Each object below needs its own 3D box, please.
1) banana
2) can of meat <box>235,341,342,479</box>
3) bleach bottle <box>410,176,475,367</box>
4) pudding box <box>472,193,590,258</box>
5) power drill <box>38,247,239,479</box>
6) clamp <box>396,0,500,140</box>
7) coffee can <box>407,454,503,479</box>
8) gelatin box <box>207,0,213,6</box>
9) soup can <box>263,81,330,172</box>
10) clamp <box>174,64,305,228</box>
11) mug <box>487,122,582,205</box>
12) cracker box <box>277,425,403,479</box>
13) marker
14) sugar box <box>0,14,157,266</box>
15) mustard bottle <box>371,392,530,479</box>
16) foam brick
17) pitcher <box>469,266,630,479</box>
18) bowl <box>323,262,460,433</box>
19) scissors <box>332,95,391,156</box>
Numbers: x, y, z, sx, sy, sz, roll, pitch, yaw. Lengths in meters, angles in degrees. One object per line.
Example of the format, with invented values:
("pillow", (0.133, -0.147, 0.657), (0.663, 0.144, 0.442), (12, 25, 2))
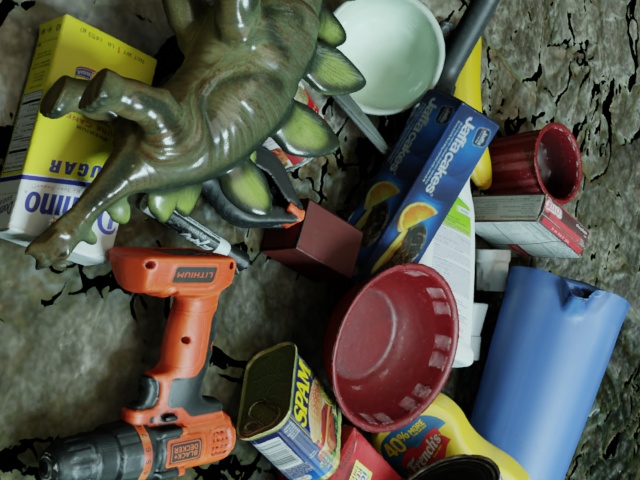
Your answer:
("banana", (0.170, -0.157, 1.195), (0.069, 0.037, 0.198), (5, 82, -43))
("can of meat", (-0.025, 0.156, 0.949), (0.084, 0.058, 0.102), (51, 27, -31))
("bleach bottle", (0.126, 0.001, 1.123), (0.102, 0.068, 0.251), (25, 67, -40))
("pudding box", (0.227, -0.016, 1.183), (0.090, 0.114, 0.039), (35, 66, -36))
("power drill", (-0.136, 0.100, 0.844), (0.184, 0.057, 0.188), (-1, 101, -51))
("clamp", (0.119, -0.160, 1.112), (0.036, 0.164, 0.210), (24, 90, -6))
("coffee can", (0.141, 0.285, 0.983), (0.102, 0.103, 0.140), (-39, 113, -39))
("gelatin box", (-0.071, -0.217, 0.947), (0.030, 0.073, 0.089), (-12, 94, -42))
("soup can", (-0.042, -0.121, 0.969), (0.102, 0.069, 0.068), (55, 53, -24))
("clamp", (-0.083, -0.074, 0.934), (0.171, 0.039, 0.120), (29, 70, -26))
("mug", (0.244, -0.072, 1.226), (0.093, 0.082, 0.117), (-21, 100, -43))
("cracker box", (0.033, 0.299, 0.997), (0.213, 0.072, 0.164), (50, 56, -29))
("marker", (-0.106, -0.005, 0.931), (0.121, 0.020, 0.020), (35, 63, -36))
("sugar box", (-0.192, -0.076, 0.837), (0.093, 0.048, 0.176), (22, 70, -41))
("mustard bottle", (0.109, 0.202, 1.055), (0.191, 0.096, 0.058), (45, 27, -2))
("foam brick", (-0.007, 0.001, 1.001), (0.078, 0.053, 0.051), (31, 65, -38))
("pitcher", (0.235, 0.159, 1.158), (0.149, 0.145, 0.243), (25, 82, -41))
("bowl", (0.056, 0.094, 0.994), (0.161, 0.055, 0.162), (-12, 109, -38))
("scissors", (-0.011, -0.152, 1.011), (0.096, 0.016, 0.202), (-30, 94, -33))
